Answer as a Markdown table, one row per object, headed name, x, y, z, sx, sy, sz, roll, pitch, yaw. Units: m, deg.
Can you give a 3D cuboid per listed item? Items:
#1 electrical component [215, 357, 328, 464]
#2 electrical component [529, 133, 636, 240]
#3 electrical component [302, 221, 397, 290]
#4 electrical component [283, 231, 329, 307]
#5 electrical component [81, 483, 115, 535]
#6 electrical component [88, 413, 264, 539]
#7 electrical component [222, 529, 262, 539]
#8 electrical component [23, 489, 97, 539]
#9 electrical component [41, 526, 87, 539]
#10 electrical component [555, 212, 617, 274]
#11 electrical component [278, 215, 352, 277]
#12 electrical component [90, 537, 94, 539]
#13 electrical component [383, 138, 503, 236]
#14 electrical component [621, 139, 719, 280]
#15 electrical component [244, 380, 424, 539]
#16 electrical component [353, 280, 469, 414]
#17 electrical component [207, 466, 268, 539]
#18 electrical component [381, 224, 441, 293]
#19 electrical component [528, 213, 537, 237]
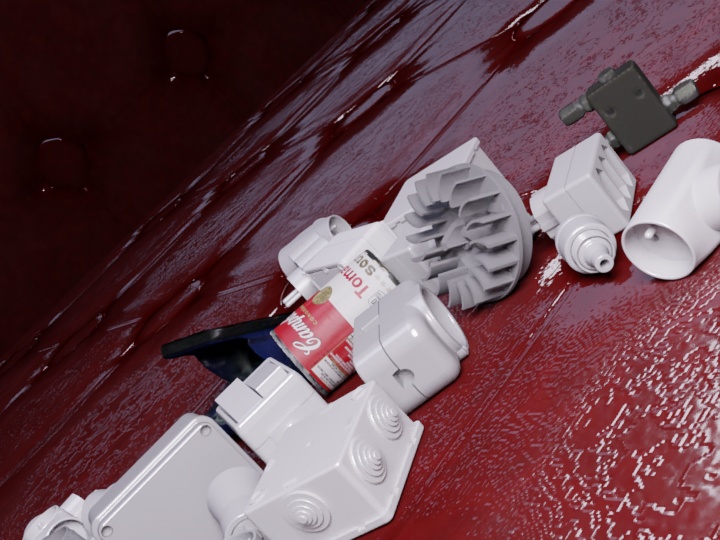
| name | x | y | z | sx | sy | sz | roll | pitch | yaw |
| --- | --- | --- | --- | --- | --- | --- | --- | --- | --- |
| electrical component | -0.063 | 0.107 | 0.803 | 0.062 | 0.061 | 0.096 | -44 | 15 | -11 |
| electrical component | 0.144 | -0.046 | 0.744 | 0.077 | 0.047 | 0.065 | -31 | 18 | 33 |
| electrical component | 0.000 | 0.000 | 0.946 | 0.061 | 0.061 | 0.096 | -48 | 16 | -24 |
| electrical component | -0.047 | 0.009 | 1.055 | 0.074 | 0.052 | 0.138 | -42 | 15 | -4 |
| electrical component | -0.203 | 0.203 | 0.913 | 0.055 | 0.045 | 0.045 | -28 | 20 | 41 |
| electrical component | -0.129 | 0.166 | 0.769 | 0.113 | 0.078 | 0.057 | -46 | 13 | -15 |
| electrical component | -0.088 | 0.193 | 0.616 | 0.099 | 0.064 | 0.099 | -38 | 15 | 12 |
| electrical component | -0.264 | 0.231 | 0.982 | 0.079 | 0.044 | 0.077 | -50 | 17 | -27 |
| electrical component | -0.255 | 0.257 | 0.890 | 0.079 | 0.044 | 0.077 | -49 | 17 | -26 |
| electrical component | 0.145 | -0.013 | 0.677 | 0.035 | 0.035 | 0.061 | -39 | 17 | 9 |
| electrical component | -0.042 | -0.031 | 1.175 | 0.077 | 0.043 | 0.079 | -32 | 17 | 31 |
| electrical component | -0.205 | 0.235 | 0.826 | 0.079 | 0.043 | 0.077 | -28 | 20 | 44 |
| electrical component | 0.075 | -0.060 | 0.954 | 0.100 | 0.048 | 0.099 | -30 | 18 | 35 |
| electrical component | 0.196 | -0.039 | 0.604 | 0.079 | 0.043 | 0.077 | -19 | 27 | 54 |
| electrical component | -0.017 | 0.123 | 0.664 | 0.100 | 0.048 | 0.099 | -33 | 16 | 31 |
| electrical component | 0.034 | 0.049 | 0.737 | 0.059 | 0.053 | 0.095 | -38 | 15 | 13 |
| electrical component | -0.077 | 0.164 | 0.716 | 0.044 | 0.044 | 0.065 | -42 | 20 | -2 |
| electrical component | 0.069 | -0.021 | 0.862 | 0.077 | 0.047 | 0.065 | -22 | 24 | 51 |
| electrical component | 0.099 | -0.039 | 0.809 | 0.048 | 0.062 | 0.048 | -38 | 15 | 12 |
